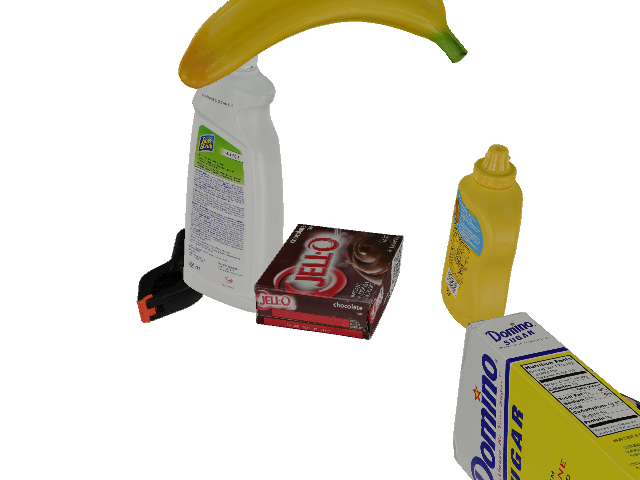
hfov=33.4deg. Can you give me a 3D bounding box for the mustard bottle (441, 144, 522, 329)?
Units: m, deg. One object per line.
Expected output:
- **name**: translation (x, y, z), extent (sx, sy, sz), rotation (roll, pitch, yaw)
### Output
- **mustard bottle**: translation (0.162, -0.009, 1.062), extent (0.058, 0.192, 0.096), rotation (-4, 36, -11)

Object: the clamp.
- **clamp**: translation (-0.143, 0.037, 1.221), extent (0.120, 0.039, 0.171), rotation (-2, 32, 26)

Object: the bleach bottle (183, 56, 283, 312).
- **bleach bottle**: translation (-0.074, -0.061, 0.993), extent (0.103, 0.251, 0.068), rotation (20, 33, 21)

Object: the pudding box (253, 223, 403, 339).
- **pudding box**: translation (0.009, 0.029, 0.821), extent (0.090, 0.039, 0.113), rotation (8, 26, 14)

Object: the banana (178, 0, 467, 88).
- **banana**: translation (0.002, -0.137, 0.653), extent (0.197, 0.069, 0.037), rotation (-10, -15, -24)

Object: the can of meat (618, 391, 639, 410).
- **can of meat**: translation (0.212, 0.156, 0.792), extent (0.084, 0.057, 0.101), rotation (24, 41, 24)

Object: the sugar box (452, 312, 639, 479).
- **sugar box**: translation (0.128, 0.118, 0.530), extent (0.048, 0.093, 0.176), rotation (-10, 27, -24)
